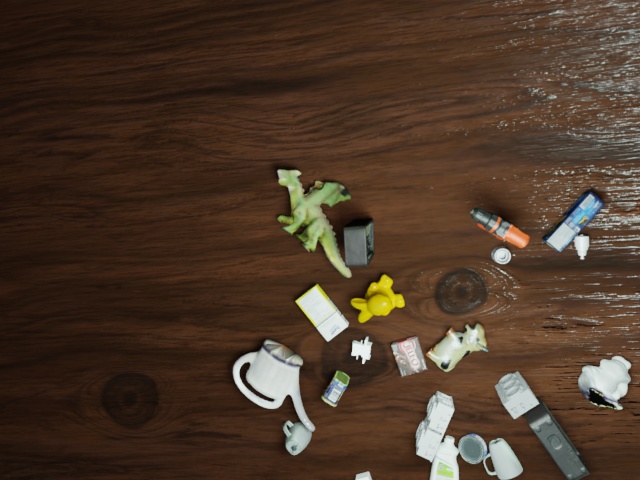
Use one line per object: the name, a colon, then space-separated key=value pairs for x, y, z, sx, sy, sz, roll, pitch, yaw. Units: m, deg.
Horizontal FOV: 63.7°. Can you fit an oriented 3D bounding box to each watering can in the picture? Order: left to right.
watering can: x=-0.129 y=0.482 z=1.756 sx=0.349 sy=0.223 sz=0.104 roll=29 pitch=6 yaw=8

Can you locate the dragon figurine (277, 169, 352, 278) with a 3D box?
dragon figurine: x=0.005 y=-0.087 z=1.720 sx=0.411 sy=0.243 sz=0.122 roll=38 pitch=0 yaw=4

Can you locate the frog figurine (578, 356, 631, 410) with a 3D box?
frog figurine: x=0.882 y=0.428 z=1.595 sx=0.138 sy=0.162 sz=0.120 roll=26 pitch=-29 yaw=16
